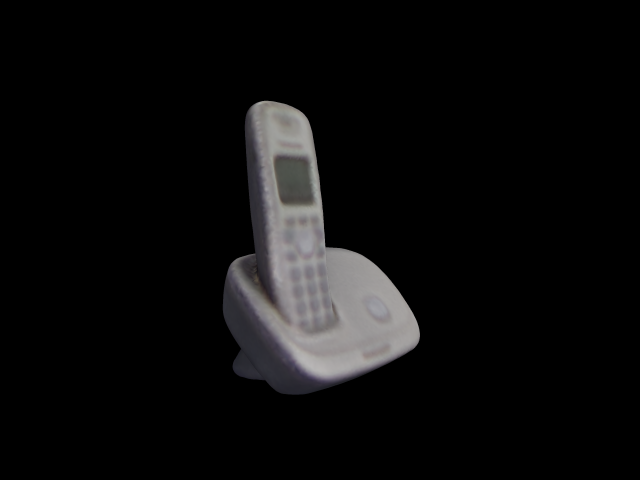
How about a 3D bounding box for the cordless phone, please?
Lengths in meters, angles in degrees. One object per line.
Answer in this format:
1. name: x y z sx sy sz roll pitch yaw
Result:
1. cordless phone: 0.004 0.001 0.400 0.093 0.185 0.148 3 5 37
